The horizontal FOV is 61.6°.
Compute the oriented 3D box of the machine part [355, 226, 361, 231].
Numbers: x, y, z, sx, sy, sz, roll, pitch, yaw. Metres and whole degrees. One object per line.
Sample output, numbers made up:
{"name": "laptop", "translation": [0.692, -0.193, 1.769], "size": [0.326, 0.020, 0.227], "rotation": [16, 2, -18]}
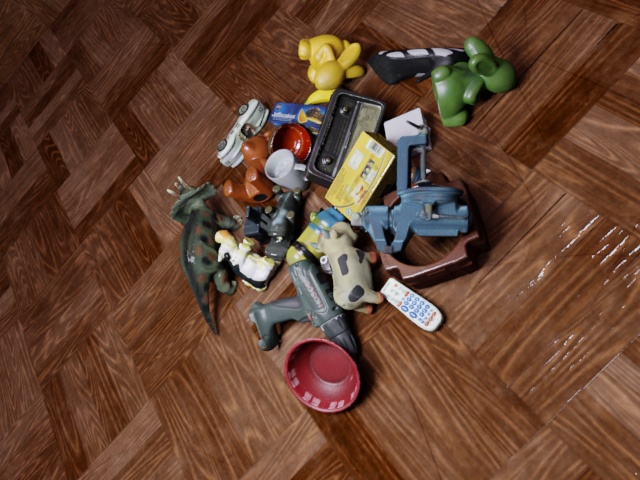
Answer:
{"name": "machine part", "translation": [0.118, -0.085, 1.192], "size": [0.084, 0.039, 0.139], "rotation": [-2, 67, 53]}

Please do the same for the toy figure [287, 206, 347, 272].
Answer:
{"name": "toy figure", "translation": [-0.005, -0.006, 1.211], "size": [0.180, 0.089, 0.082], "rotation": [-53, 46, 6]}

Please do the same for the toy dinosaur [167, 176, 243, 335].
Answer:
{"name": "toy dinosaur", "translation": [-0.294, 0.017, 1.327], "size": [0.131, 0.192, 0.405], "rotation": [-22, 58, 27]}

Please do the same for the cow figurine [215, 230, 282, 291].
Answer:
{"name": "cow figurine", "translation": [-0.186, 0.048, 1.284], "size": [0.167, 0.068, 0.098], "rotation": [31, 109, 6]}

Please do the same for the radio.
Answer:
{"name": "radio", "translation": [0.056, -0.226, 1.240], "size": [0.131, 0.073, 0.229], "rotation": [19, 77, -4]}

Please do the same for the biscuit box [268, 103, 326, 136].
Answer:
{"name": "biscuit box", "translation": [-0.038, -0.310, 1.385], "size": [0.203, 0.059, 0.063], "rotation": [15, 79, 37]}

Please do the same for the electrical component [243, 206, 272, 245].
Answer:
{"name": "electrical component", "translation": [-0.156, -0.041, 1.308], "size": [0.048, 0.119, 0.075], "rotation": [-9, 67, 29]}

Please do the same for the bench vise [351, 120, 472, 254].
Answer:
{"name": "bench vise", "translation": [0.167, -0.093, 0.998], "size": [0.224, 0.129, 0.240], "rotation": [0, 87, 25]}

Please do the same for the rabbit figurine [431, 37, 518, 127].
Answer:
{"name": "rabbit figurine", "translation": [0.323, -0.342, 1.123], "size": [0.170, 0.158, 0.121], "rotation": [-13, 52, 11]}

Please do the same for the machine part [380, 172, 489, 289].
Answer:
{"name": "machine part", "translation": [0.219, -0.016, 1.072], "size": [0.201, 0.087, 0.201], "rotation": [-23, 60, 24]}

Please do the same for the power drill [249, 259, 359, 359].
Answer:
{"name": "power drill", "translation": [-0.043, 0.171, 1.148], "size": [0.207, 0.086, 0.232], "rotation": [-28, 81, 32]}

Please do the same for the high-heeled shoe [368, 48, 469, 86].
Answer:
{"name": "high-heeled shoe", "translation": [0.228, -0.427, 1.264], "size": [0.145, 0.086, 0.249], "rotation": [-34, 42, -11]}

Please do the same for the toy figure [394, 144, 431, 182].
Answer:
{"name": "toy figure", "translation": [0.168, -0.159, 1.153], "size": [0.154, 0.064, 0.058], "rotation": [40, 76, 13]}

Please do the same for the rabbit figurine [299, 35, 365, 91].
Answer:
{"name": "rabbit figurine", "translation": [0.031, -0.435, 1.362], "size": [0.162, 0.121, 0.173], "rotation": [-6, 44, 8]}

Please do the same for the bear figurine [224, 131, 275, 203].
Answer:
{"name": "bear figurine", "translation": [-0.174, -0.198, 1.385], "size": [0.120, 0.132, 0.196], "rotation": [-22, 65, 30]}

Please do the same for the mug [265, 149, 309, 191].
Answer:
{"name": "mug", "translation": [-0.061, -0.162, 1.306], "size": [0.110, 0.107, 0.081], "rotation": [-1, 70, 30]}

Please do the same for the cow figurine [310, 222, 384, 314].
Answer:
{"name": "cow figurine", "translation": [0.052, 0.051, 1.116], "size": [0.085, 0.127, 0.195], "rotation": [-45, 44, 49]}

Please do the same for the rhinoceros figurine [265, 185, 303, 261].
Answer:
{"name": "rhinoceros figurine", "translation": [-0.088, -0.041, 1.273], "size": [0.073, 0.112, 0.190], "rotation": [7, 57, 6]}

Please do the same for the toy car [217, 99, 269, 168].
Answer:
{"name": "toy car", "translation": [-0.213, -0.293, 1.484], "size": [0.056, 0.073, 0.201], "rotation": [26, 85, 39]}

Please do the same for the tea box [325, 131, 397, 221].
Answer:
{"name": "tea box", "translation": [0.097, -0.128, 1.117], "size": [0.098, 0.068, 0.169], "rotation": [46, 120, 25]}
